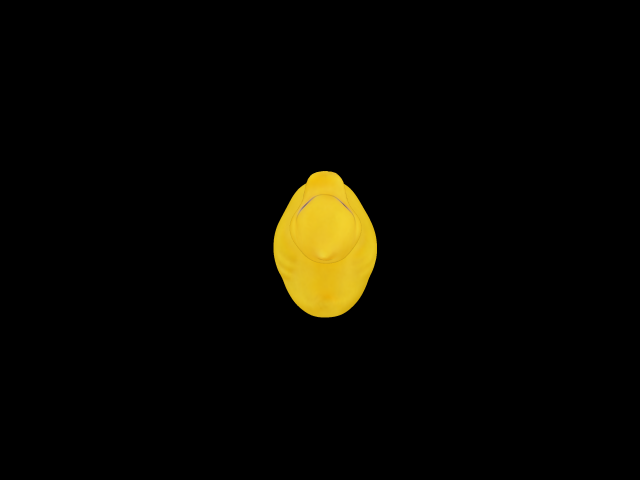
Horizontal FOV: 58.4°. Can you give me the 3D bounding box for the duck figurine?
[{"bbox_3d":[0.004,0.001,0.400,0.077,0.086,0.104,0,82,0],"label":"duck figurine"}]
